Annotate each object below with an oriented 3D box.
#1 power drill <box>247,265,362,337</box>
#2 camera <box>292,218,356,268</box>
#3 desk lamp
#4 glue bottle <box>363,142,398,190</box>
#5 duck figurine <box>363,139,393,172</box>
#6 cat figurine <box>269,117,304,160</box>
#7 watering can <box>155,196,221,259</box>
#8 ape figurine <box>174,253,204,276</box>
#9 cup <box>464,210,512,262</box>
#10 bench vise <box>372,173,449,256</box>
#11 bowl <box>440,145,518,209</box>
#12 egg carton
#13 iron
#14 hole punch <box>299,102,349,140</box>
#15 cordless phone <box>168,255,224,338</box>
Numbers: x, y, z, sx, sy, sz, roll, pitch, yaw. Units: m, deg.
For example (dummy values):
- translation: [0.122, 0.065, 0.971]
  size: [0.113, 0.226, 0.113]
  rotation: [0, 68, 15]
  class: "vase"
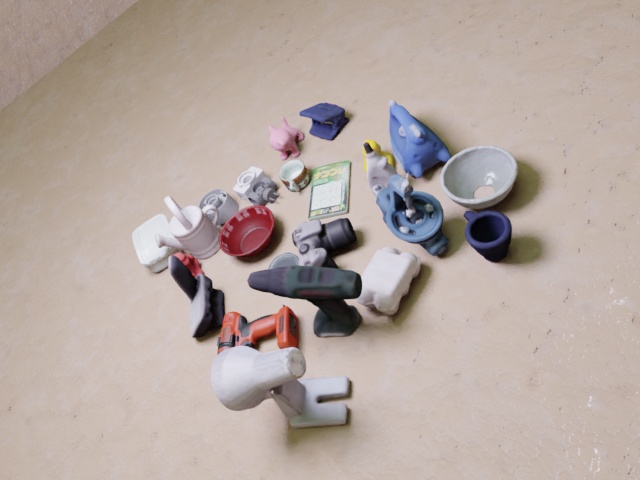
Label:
- translation: [-0.010, 0.122, 1.186]
  size: [0.229, 0.209, 0.075]
  rotation: [-8, 52, 23]
  class: "power drill"
- translation: [0.012, 0.005, 1.339]
  size: [0.136, 0.101, 0.143]
  rotation: [-21, 48, 12]
  class: "camera"
- translation: [-0.074, 0.274, 1.098]
  size: [0.202, 0.214, 0.118]
  rotation: [-11, 51, 20]
  class: "desk lamp"
- translation: [0.138, -0.171, 1.358]
  size: [0.078, 0.174, 0.037]
  rotation: [-2, 55, 27]
  class: "glue bottle"
- translation: [0.138, -0.212, 1.450]
  size: [0.077, 0.086, 0.104]
  rotation: [-27, 47, 7]
  class: "duck figurine"
- translation: [-0.103, -0.291, 1.617]
  size: [0.067, 0.118, 0.128]
  rotation: [-9, 52, 22]
  class: "cat figurine"
- translation: [-0.349, -0.036, 1.497]
  size: [0.100, 0.195, 0.173]
  rotation: [22, 68, 38]
  class: "watering can"
- translation: [-0.349, 0.067, 1.488]
  size: [0.076, 0.092, 0.078]
  rotation: [-4, 54, 25]
  class: "ape figurine"
- translation: [0.342, -0.005, 1.176]
  size: [0.092, 0.095, 0.117]
  rotation: [-38, 47, -4]
  class: "cup"
- translation: [0.169, -0.071, 1.233]
  size: [0.206, 0.220, 0.121]
  rotation: [21, 67, 38]
  class: "bench vise"
- translation: [0.357, -0.127, 1.276]
  size: [0.167, 0.075, 0.167]
  rotation: [-14, 50, 18]
  class: "bowl"
- translation: [0.146, 0.085, 1.227]
  size: [0.107, 0.070, 0.150]
  rotation: [16, 64, 36]
  class: "egg carton"
- translation: [0.217, -0.276, 1.420]
  size: [0.118, 0.142, 0.257]
  rotation: [-30, 47, 4]
  class: "iron"
- translation: [0.010, -0.353, 1.624]
  size: [0.108, 0.091, 0.101]
  rotation: [25, 69, 39]
  class: "hole punch"
- translation: [-0.309, 0.132, 1.353]
  size: [0.094, 0.186, 0.147]
  rotation: [-25, 48, 9]
  class: "cordless phone"
